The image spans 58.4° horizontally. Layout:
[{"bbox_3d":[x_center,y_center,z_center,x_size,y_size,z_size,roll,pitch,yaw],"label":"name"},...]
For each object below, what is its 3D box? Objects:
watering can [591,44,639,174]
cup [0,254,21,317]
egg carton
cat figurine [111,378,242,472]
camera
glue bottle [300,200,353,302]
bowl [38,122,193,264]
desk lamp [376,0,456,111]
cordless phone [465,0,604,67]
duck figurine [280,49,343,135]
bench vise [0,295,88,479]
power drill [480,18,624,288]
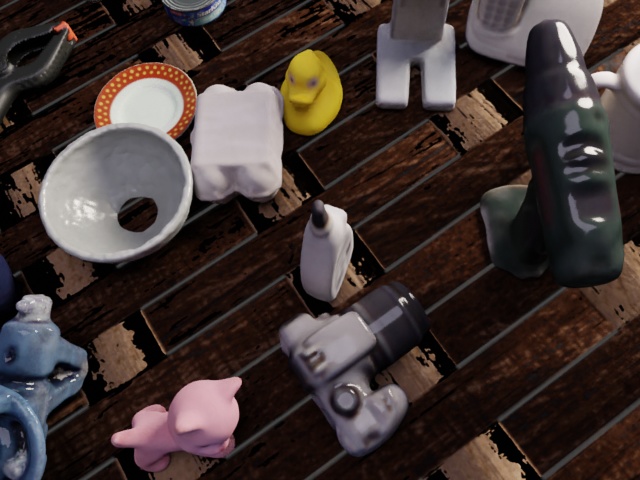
[{"bbox_3d":[0.360,-0.158,0.582,0.173,0.194,0.101,-16,68,-2],"label":"watering can"},{"bbox_3d":[-0.376,0.044,0.605,0.117,0.095,0.092,19,71,11],"label":"cup"},{"bbox_3d":[-0.094,-0.113,0.662,0.107,0.069,0.150,-2,68,3],"label":"egg carton"},{"bbox_3d":[-0.126,0.170,0.527,0.128,0.118,0.067,-14,68,-2],"label":"cat figurine"},{"bbox_3d":[0.047,0.111,0.548,0.137,0.101,0.143,-34,70,-9],"label":"camera"},{"bbox_3d":[0.005,0.002,0.554,0.037,0.173,0.078,19,71,11],"label":"glue bottle"},{"bbox_3d":[-0.215,-0.042,0.639,0.167,0.075,0.167,-1,68,3],"label":"bowl"},{"bbox_3d":[0.120,-0.288,0.639,0.118,0.214,0.203,1,69,5],"label":"desk lamp"},{"bbox_3d":[0.250,-0.285,0.645,0.147,0.185,0.094,16,70,10],"label":"cordless phone"},{"bbox_3d":[-0.013,-0.188,0.677,0.077,0.086,0.104,12,70,9],"label":"duck figurine"},{"bbox_3d":[-0.302,0.144,0.493,0.121,0.220,0.207,-9,68,0],"label":"bench vise"},{"bbox_3d":[0.212,-0.055,0.544,0.075,0.208,0.229,-7,68,2],"label":"power drill"}]
